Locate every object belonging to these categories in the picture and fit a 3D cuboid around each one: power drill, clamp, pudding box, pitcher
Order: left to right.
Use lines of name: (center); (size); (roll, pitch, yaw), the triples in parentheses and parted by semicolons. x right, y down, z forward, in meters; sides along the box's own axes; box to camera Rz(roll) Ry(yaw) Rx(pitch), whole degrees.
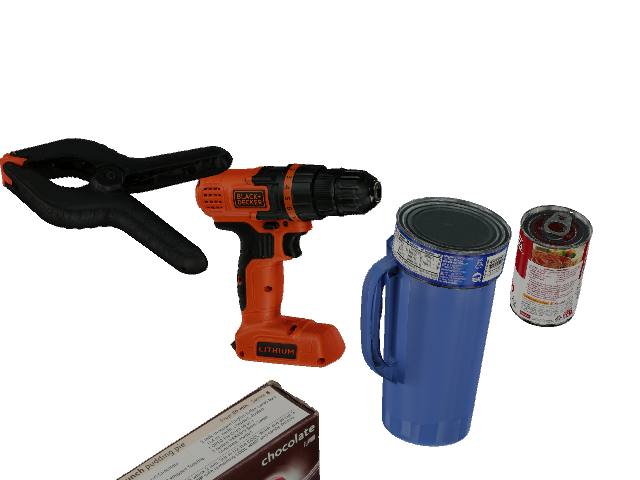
clamp: (-0.149, -0.044, 0.801); (0.171, 0.039, 0.120); (19, 44, 1)
pudding box: (-0.051, 0.130, 0.497); (0.039, 0.090, 0.113); (30, 47, 35)
power drill: (-0.023, 0.021, 0.992); (0.185, 0.188, 0.057); (2, 15, 28)
pitcher: (0.126, 0.116, 1.256); (0.149, 0.243, 0.145); (7, 18, 9)

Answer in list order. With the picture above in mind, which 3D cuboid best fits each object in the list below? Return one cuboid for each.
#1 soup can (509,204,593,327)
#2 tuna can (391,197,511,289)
soup can: (0.224, 0.026, 1.045); (0.068, 0.102, 0.068); (0, 38, 0)
tuna can: (0.096, 0.002, 0.792); (0.086, 0.034, 0.086); (6, 28, -3)
